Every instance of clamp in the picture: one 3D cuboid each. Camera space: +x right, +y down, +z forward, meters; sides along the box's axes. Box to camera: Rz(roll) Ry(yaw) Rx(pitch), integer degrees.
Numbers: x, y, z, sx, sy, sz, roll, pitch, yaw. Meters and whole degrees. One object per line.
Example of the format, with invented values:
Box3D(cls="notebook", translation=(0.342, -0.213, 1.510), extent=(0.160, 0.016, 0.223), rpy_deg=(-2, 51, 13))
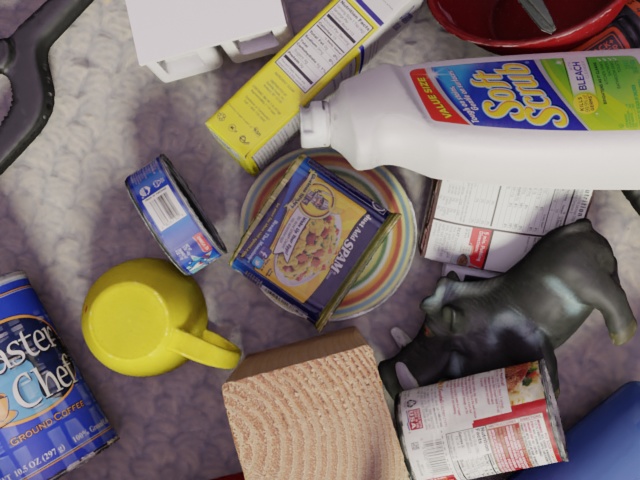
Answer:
Box3D(cls="clamp", translation=(-0.249, -0.144, 0.794), extent=(0.164, 0.036, 0.210), rpy_deg=(16, 89, 1))

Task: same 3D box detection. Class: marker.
Box3D(cls="marker", translation=(0.152, 0.031, 0.798), extent=(0.121, 0.020, 0.020), rpy_deg=(9, 88, 0))

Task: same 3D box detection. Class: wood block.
Box3D(cls="wood block", translation=(-0.003, 0.115, 0.701), extent=(0.091, 0.206, 0.090), rpy_deg=(-16, 88, -1))

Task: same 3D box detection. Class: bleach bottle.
Box3D(cls="bleach bottle", translation=(0.112, -0.075, 0.710), extent=(0.251, 0.068, 0.102), rpy_deg=(-3, 56, -2))

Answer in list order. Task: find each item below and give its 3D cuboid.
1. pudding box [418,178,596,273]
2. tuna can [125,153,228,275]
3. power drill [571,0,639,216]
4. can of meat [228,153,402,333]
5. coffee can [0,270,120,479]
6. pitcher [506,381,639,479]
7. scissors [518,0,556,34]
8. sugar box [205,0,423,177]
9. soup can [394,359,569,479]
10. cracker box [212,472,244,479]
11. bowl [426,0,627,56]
Box3D(cls="pudding box", translation=(0.134, -0.022, 0.770), extent=(0.113, 0.039, 0.090), rpy_deg=(9, 122, 0))
Box3D(cls="tuna can", translation=(-0.103, -0.018, 0.766), extent=(0.034, 0.086, 0.086), rpy_deg=(-33, 89, 0))
Box3D(cls="power drill", translation=(0.260, -0.092, 0.785), extent=(0.184, 0.057, 0.187), rpy_deg=(-33, 86, 3))
Box3D(cls="can of meat", translation=(-0.005, 0.001, 0.759), extent=(0.084, 0.057, 0.102), rpy_deg=(34, 89, 3))
Box3D(cls="coffee can", translation=(-0.221, 0.106, 0.753), extent=(0.103, 0.103, 0.140), rpy_deg=(-30, 89, -1))
Box3D(cls="pitcher", translation=(0.162, 0.205, 0.742), extent=(0.243, 0.145, 0.149), rpy_deg=(-41, 124, -5))
Box3D(cls="scissors", translation=(0.102, -0.208, 0.761), extent=(0.096, 0.016, 0.202), rpy_deg=(-14, 55, 15))
Box3D(cls="sugar box", translation=(-0.002, -0.125, 0.767), extent=(0.048, 0.093, 0.176), rpy_deg=(43, 88, 2))
Box3D(cls="soup can", translation=(0.107, 0.123, 0.709), extent=(0.102, 0.068, 0.068), rpy_deg=(-15, 88, 13))
Box3D(cls="cracker box", translation=(-0.144, 0.229, 0.719), extent=(0.213, 0.164, 0.072), rpy_deg=(-13, 90, 0))
Box3D(cls="bowl", translation=(0.159, -0.184, 0.766), extent=(0.162, 0.055, 0.162), rpy_deg=(-13, 53, 17))
